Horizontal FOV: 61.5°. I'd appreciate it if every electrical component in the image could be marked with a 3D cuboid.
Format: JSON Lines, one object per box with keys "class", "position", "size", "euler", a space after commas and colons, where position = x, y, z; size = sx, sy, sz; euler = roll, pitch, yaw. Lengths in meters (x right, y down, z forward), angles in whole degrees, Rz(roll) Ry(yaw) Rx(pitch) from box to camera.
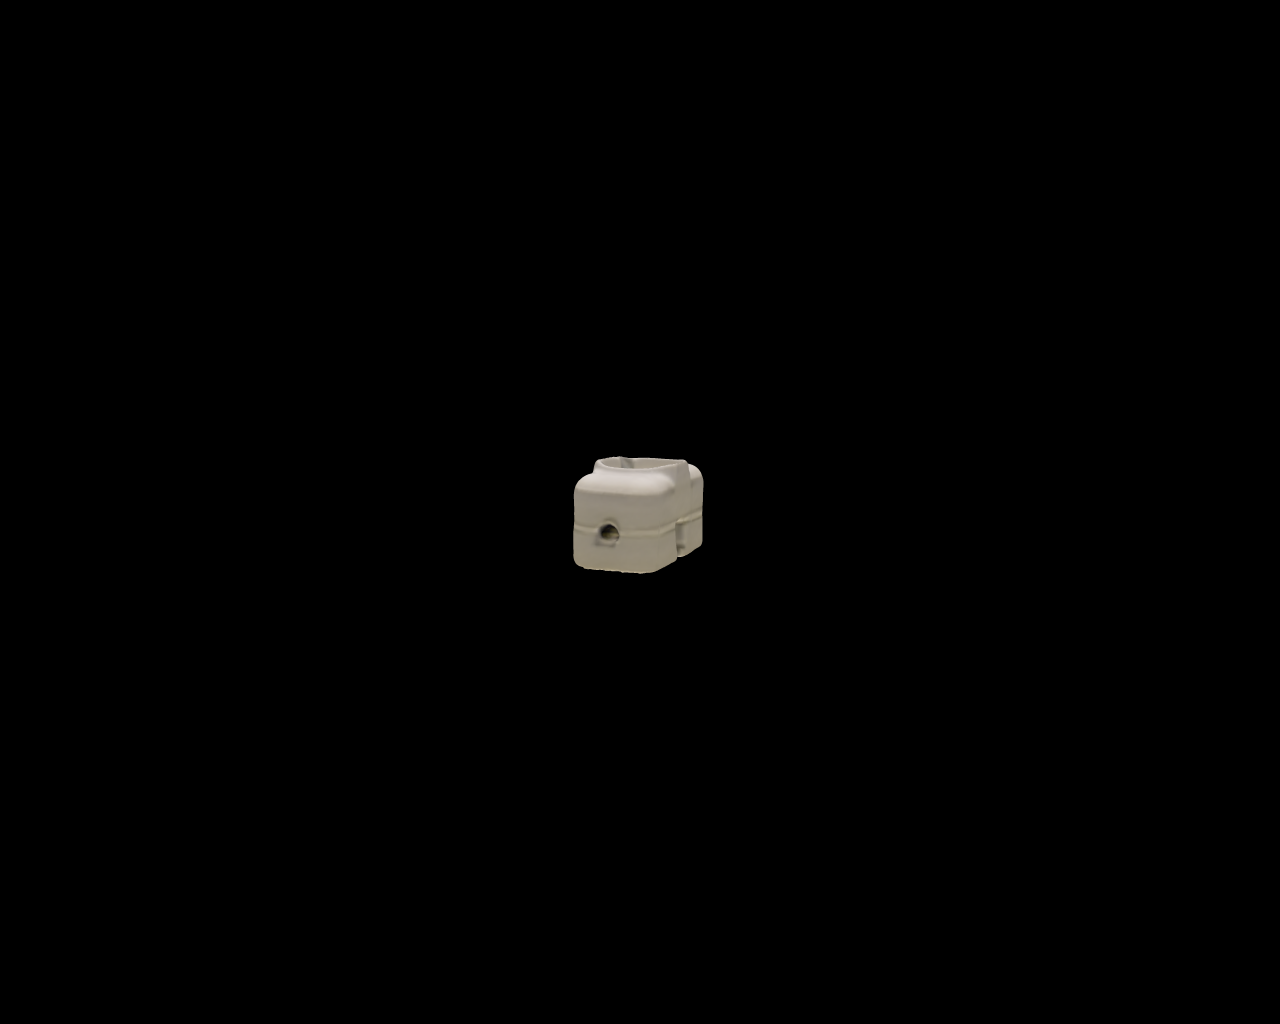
{"class": "electrical component", "position": [0.001, -0.003, 0.650], "size": [0.054, 0.059, 0.095], "euler": [4, 10, 23]}
